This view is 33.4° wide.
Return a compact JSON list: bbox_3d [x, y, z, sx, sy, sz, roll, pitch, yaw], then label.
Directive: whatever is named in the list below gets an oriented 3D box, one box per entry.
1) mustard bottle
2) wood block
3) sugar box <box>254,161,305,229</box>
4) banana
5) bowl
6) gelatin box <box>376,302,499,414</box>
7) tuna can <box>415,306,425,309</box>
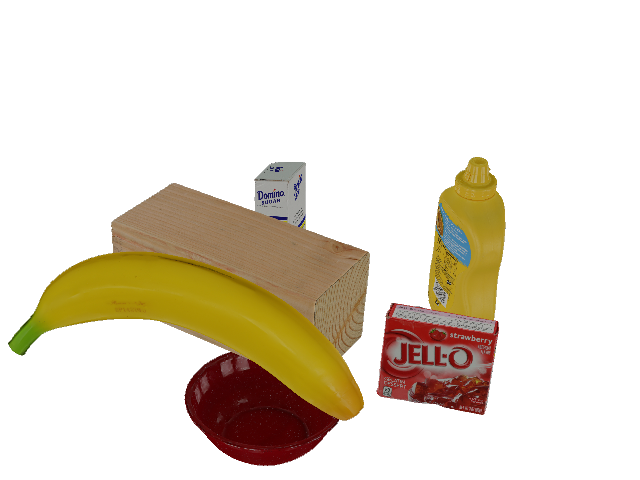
[{"bbox_3d":[0.151,0.001,1.091,0.058,0.192,0.096,-10,37,-15],"label":"mustard bottle"},{"bbox_3d":[-0.071,0.033,0.922,0.206,0.090,0.090,20,35,25],"label":"wood block"},{"bbox_3d":[-0.045,0.007,1.191,0.048,0.176,0.093,1,16,11],"label":"sugar box"},{"bbox_3d":[-0.068,0.045,0.585,0.198,0.070,0.037,11,13,4],"label":"banana"},{"bbox_3d":[-0.055,0.176,1.078,0.162,0.055,0.162,1,31,-1],"label":"bowl"},{"bbox_3d":[0.093,0.095,0.852,0.089,0.073,0.030,9,23,10],"label":"gelatin box"},{"bbox_3d":[0.124,0.123,1.269,0.033,0.086,0.086,-35,16,-24],"label":"tuna can"}]
